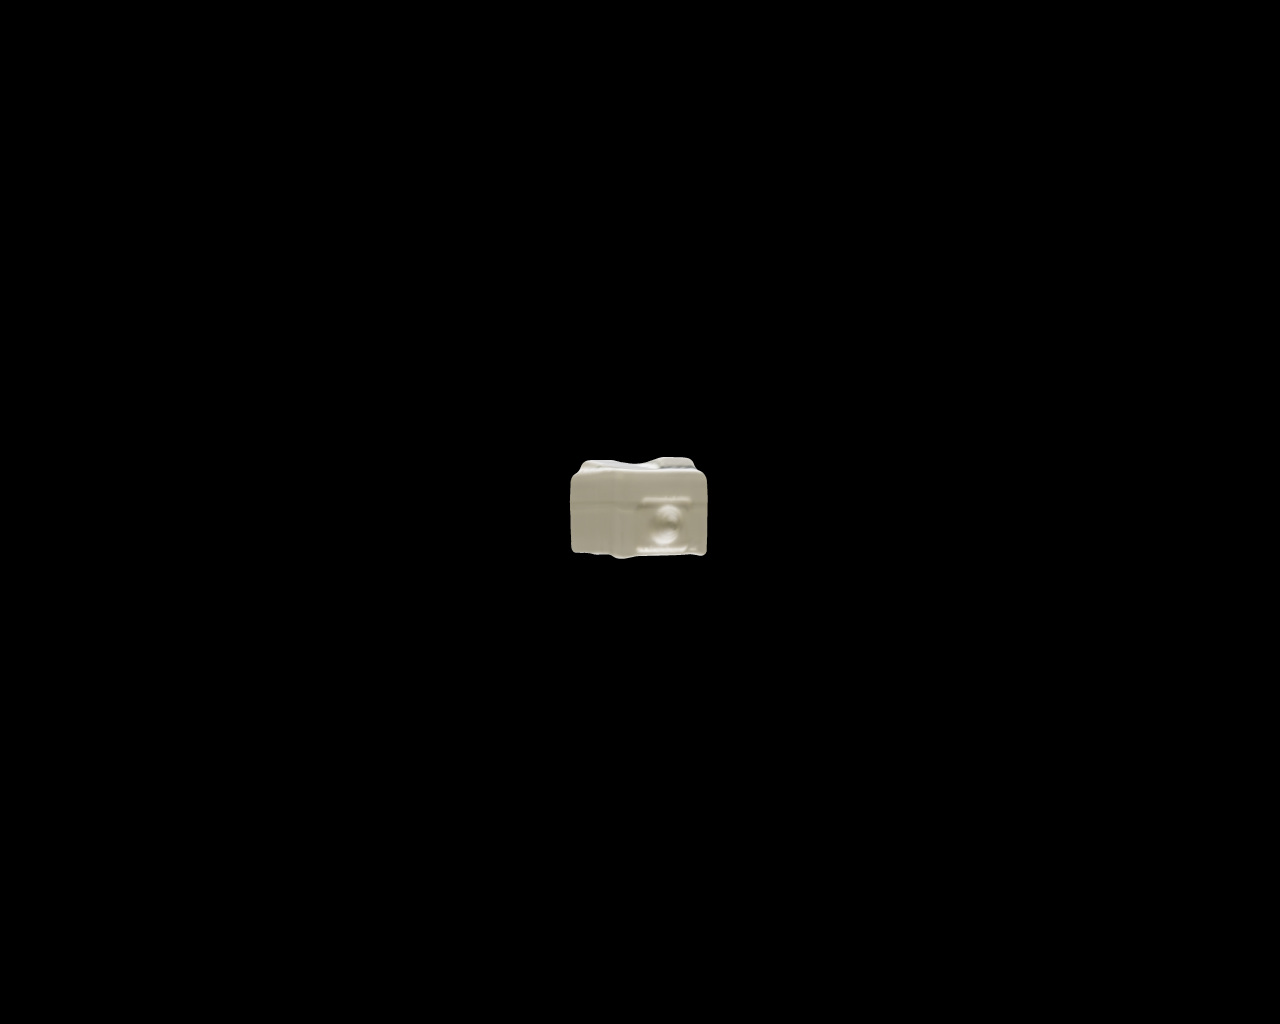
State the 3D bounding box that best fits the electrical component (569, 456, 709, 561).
[{"bbox_3d":[0.001,-0.003,0.650,0.062,0.061,0.096,0,0,-24],"label":"electrical component"}]
